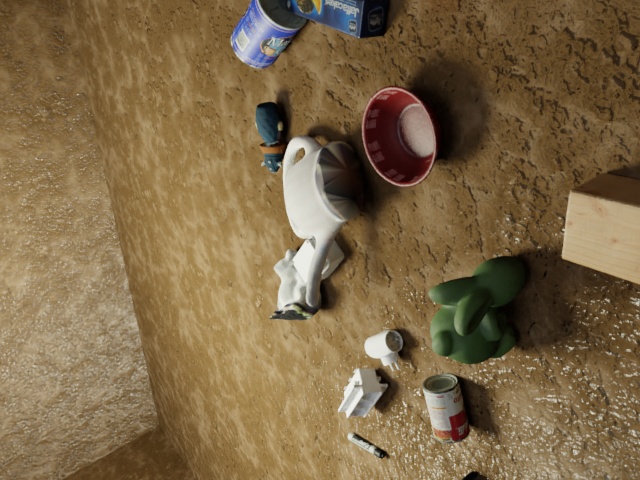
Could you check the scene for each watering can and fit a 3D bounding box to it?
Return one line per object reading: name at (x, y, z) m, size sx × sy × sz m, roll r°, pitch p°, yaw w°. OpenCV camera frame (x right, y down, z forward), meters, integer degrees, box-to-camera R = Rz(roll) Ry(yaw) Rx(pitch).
watering can at (0.003, -0.051, 1.017) m, size 0.222 × 0.104 × 0.350 m, roll -23°, pitch 75°, yaw 56°

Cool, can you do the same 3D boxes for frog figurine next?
frog figurine at (-0.055, 0.107, 1.234) m, size 0.135 × 0.122 × 0.163 m, roll 123°, pitch 155°, yaw -59°
